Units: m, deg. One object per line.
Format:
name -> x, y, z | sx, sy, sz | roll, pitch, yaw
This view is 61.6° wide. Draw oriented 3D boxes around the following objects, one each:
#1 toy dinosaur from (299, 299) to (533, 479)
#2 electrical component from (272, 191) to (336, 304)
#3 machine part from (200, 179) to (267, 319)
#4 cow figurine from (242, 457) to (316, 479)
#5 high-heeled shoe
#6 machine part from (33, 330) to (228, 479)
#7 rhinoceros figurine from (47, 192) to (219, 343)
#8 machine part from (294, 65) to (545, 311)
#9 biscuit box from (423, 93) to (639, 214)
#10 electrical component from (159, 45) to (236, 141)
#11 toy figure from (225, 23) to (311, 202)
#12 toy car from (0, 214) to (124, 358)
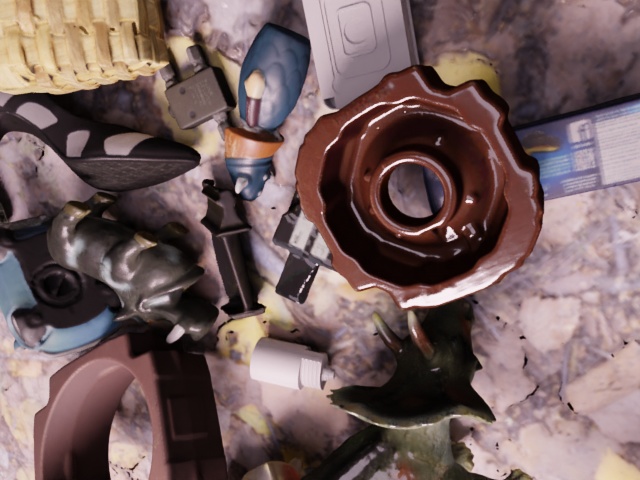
toy dinosaur -> 0.035, 0.232, 0.463 | 0.192, 0.131, 0.404 | 31, 100, -23
electrical component -> -0.001, -0.002, 0.497 | 0.075, 0.048, 0.119 | 22, 109, 12
machine part -> -0.087, 0.013, 0.521 | 0.084, 0.039, 0.138 | 22, 127, 55
cow figurine -> -0.072, 0.299, 0.567 | 0.127, 0.086, 0.194 | 9, 129, -30
high-heeled shoe -> -0.239, -0.130, 0.544 | 0.249, 0.086, 0.145 | 0, 75, 1
machine part -> -0.197, 0.210, 0.549 | 0.201, 0.087, 0.201 | -29, 62, 23
rhinoceros figurine -> -0.187, 0.032, 0.541 | 0.190, 0.073, 0.112 | 31, 104, -2
machine part -> 0.072, -0.037, 0.397 | 0.180, 0.056, 0.179 | 9, 112, 24
biscuit box -> 0.184, -0.065, 0.416 | 0.203, 0.063, 0.059 | -12, 100, 20
electrical component -> -0.117, -0.134, 0.515 | 0.063, 0.021, 0.094 | -21, 97, 21
toy figure -> -0.051, -0.109, 0.480 | 0.058, 0.064, 0.154 | 45, 123, 42
toy car -> -0.297, 0.059, 0.579 | 0.103, 0.109, 0.161 | -42, 79, 39
